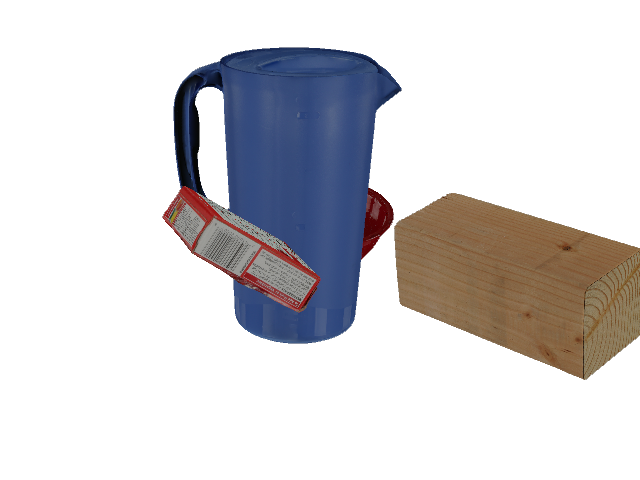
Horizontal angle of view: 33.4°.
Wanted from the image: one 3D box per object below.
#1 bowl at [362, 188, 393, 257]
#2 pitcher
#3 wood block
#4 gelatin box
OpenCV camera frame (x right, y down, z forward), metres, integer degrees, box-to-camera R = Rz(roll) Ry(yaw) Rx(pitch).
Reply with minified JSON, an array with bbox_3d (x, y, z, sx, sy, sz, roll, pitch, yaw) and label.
[{"bbox_3d":[-0.006,-0.010,1.110,0.162,0.055,0.162,2,29,-2],"label":"bowl"},{"bbox_3d":[-0.030,-0.041,0.915,0.144,0.243,0.149,-16,26,-40],"label":"pitcher"},{"bbox_3d":[0.174,0.034,0.959,0.090,0.090,0.206,-28,34,-36],"label":"wood block"},{"bbox_3d":[-0.051,0.005,0.687,0.089,0.030,0.073,31,4,-28],"label":"gelatin box"}]
